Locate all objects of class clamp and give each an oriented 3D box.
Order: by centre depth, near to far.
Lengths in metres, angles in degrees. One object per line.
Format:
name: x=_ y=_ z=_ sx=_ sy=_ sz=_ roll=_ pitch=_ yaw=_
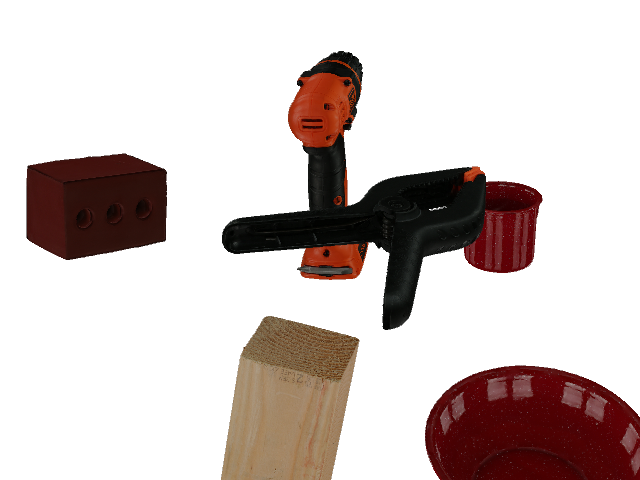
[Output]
clamp: x=0.044 y=-0.012 z=0.777 sx=0.165 sy=0.036 sz=0.209 roll=21 pitch=35 yaw=32

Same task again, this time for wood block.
wood block: x=-0.033 y=0.185 z=0.957 sx=0.090 sy=0.206 sz=0.090 roll=14 pitch=22 yaw=8

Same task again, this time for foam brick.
foam brick: x=-0.148 y=-0.024 z=0.707 sx=0.078 sy=0.053 sz=0.051 roll=-13 pitch=25 yaw=-39

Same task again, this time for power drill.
power drill: x=0.011 y=-0.071 z=0.987 sx=0.057 sy=0.188 sz=0.184 roll=0 pitch=24 yaw=13

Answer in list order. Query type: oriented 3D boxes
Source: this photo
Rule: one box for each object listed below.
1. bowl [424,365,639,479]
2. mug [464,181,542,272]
bowl: x=0.155 y=0.163 z=0.768 sx=0.162 sy=0.055 sz=0.162 roll=-1 pitch=35 yaw=0
mug: x=0.217 y=-0.019 z=1.249 sx=0.093 sy=0.081 sz=0.117 roll=20 pitch=33 yaw=38
